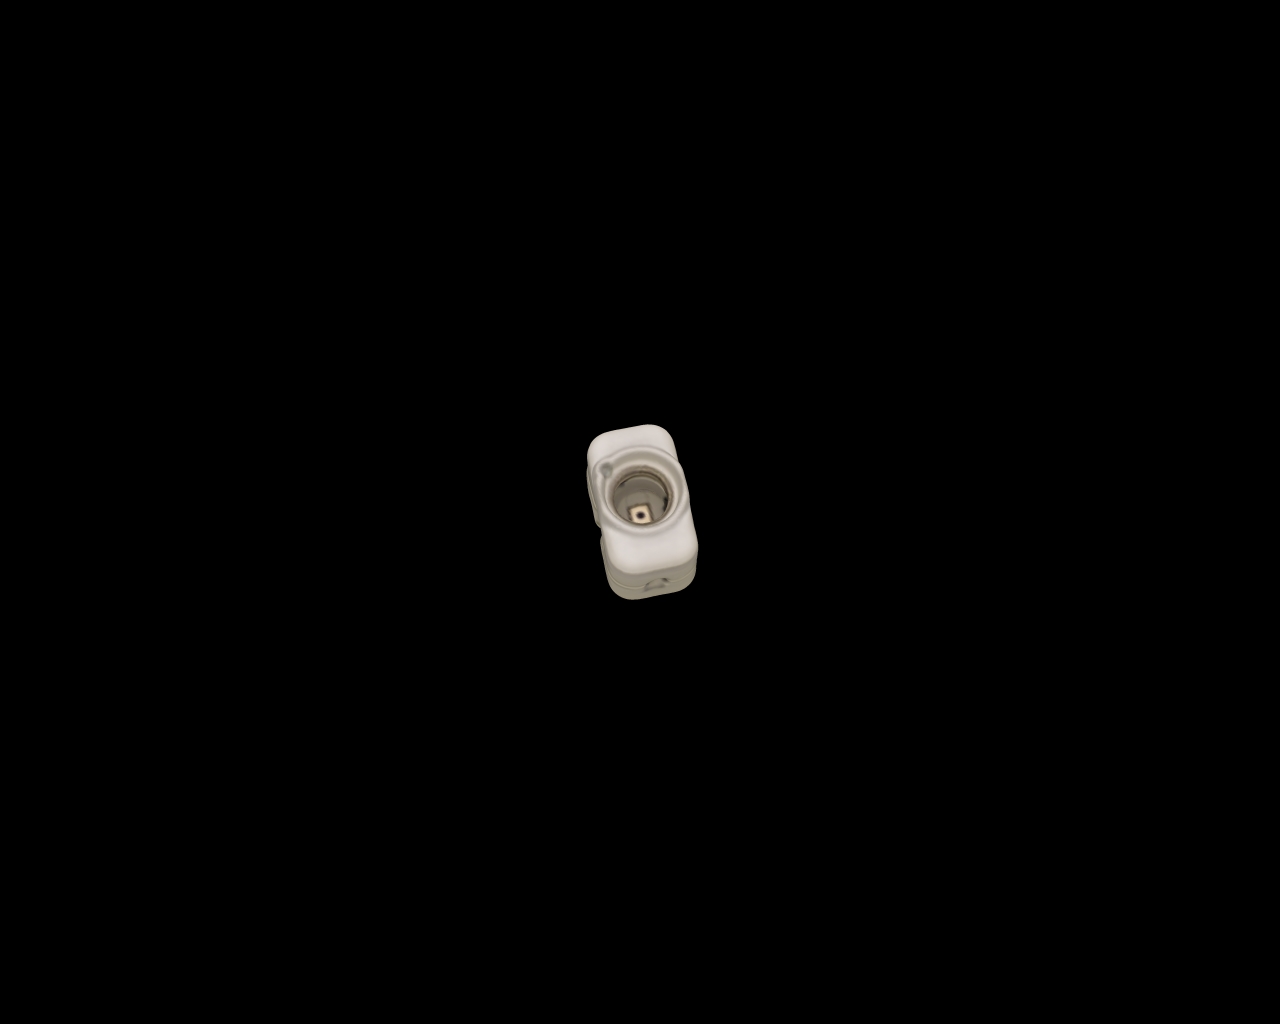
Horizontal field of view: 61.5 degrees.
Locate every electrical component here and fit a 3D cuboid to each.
[{"bbox_3d":[0.001,-0.003,0.650,0.054,0.095,0.059,-11,-24,-5],"label":"electrical component"}]
